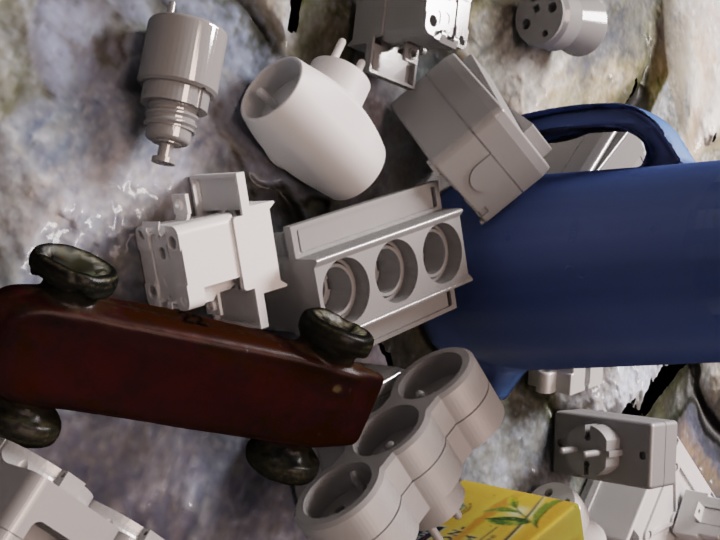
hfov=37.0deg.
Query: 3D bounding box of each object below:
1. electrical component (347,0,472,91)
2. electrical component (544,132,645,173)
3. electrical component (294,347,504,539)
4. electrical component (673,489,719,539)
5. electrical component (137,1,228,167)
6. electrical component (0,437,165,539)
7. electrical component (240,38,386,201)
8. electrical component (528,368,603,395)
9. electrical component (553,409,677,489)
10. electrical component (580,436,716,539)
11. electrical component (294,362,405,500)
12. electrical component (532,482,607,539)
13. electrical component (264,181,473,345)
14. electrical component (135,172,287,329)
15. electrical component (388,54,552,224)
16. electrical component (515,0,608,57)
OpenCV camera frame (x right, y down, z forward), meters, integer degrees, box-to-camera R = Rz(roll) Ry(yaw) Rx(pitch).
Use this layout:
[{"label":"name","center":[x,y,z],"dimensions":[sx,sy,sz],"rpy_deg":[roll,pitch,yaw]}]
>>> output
[{"label":"electrical component","center":[0.031,-0.153,0.641],"dimensions":[0.042,0.064,0.081],"rpy_deg":[11,84,-45]},{"label":"electrical component","center":[0.167,-0.062,0.786],"dimensions":[0.096,0.061,0.061],"rpy_deg":[-54,126,-30]},{"label":"electrical component","center":[0.031,0.112,0.570],"dimensions":[0.138,0.052,0.073],"rpy_deg":[-46,115,-34]},{"label":"electrical component","center":[0.281,0.200,0.832],"dimensions":[0.066,0.055,0.048],"rpy_deg":[44,61,-37]},{"label":"electrical component","center":[-0.091,-0.091,0.534],"dimensions":[0.040,0.040,0.078],"rpy_deg":[16,80,-45]},{"label":"electrical component","center":[-0.123,0.138,0.472],"dimensions":[0.150,0.089,0.061],"rpy_deg":[48,59,-35]},{"label":"electrical component","center":[-0.019,-0.093,0.605],"dimensions":[0.077,0.044,0.079],"rpy_deg":[41,63,-39]},{"label":"electrical component","center":[0.152,0.056,0.786],"dimensions":[0.066,0.048,0.055],"rpy_deg":[-10,106,-46]},{"label":"electrical component","center":[0.175,0.130,0.784],"dimensions":[0.076,0.083,0.047],"rpy_deg":[4,88,-46]},{"label":"electrical component","center":[0.228,0.196,0.860],"dimensions":[0.108,0.056,0.108],"rpy_deg":[51,57,-34]},{"label":"electrical component","center":[-0.002,0.095,0.616],"dimensions":[0.062,0.061,0.096],"rpy_deg":[-25,109,-43]},{"label":"electrical component","center":[0.149,0.188,0.787],"dimensions":[0.055,0.045,0.045],"rpy_deg":[54,56,-32]},{"label":"electrical component","center":[0.000,0.000,0.614],"dimensions":[0.121,0.063,0.078],"rpy_deg":[-21,106,-44]},{"label":"electrical component","center":[-0.078,-0.007,0.550],"dimensions":[0.064,0.042,0.081],"rpy_deg":[-18,103,-41]},{"label":"electrical component","center":[0.067,-0.087,0.661],"dimensions":[0.061,0.096,0.062],"rpy_deg":[-40,128,9]},{"label":"electrical component","center":[0.144,-0.178,0.770],"dimensions":[0.055,0.045,0.045],"rpy_deg":[-2,93,-46]}]
